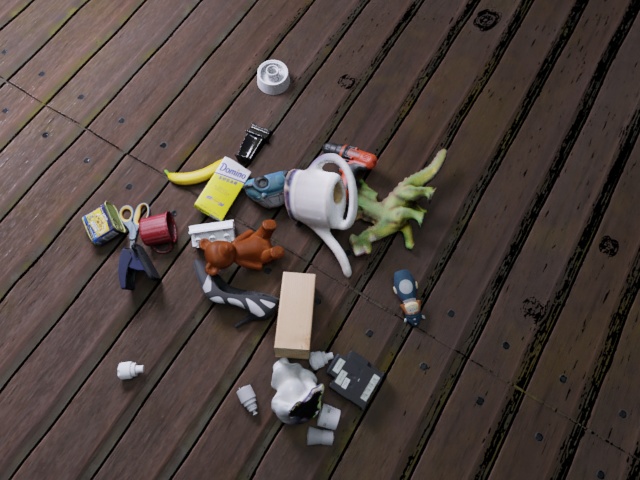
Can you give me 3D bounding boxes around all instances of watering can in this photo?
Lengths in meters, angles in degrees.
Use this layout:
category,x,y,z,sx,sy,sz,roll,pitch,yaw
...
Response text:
category,x,y,z,sx,sy,sz,roll,pitch,yaw
watering can,0.004,-0.073,1.443,0.225,0.343,0.105,11,19,33

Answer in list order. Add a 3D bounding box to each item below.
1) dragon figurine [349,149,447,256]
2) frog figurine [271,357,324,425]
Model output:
category,x,y,z,sx,sy,sz,roll,pitch,yaw
dragon figurine,0.203,-0.121,1.507,0.243,0.417,0.120,18,-22,14
frog figurine,-0.072,0.385,1.315,0.161,0.139,0.120,28,-23,46
